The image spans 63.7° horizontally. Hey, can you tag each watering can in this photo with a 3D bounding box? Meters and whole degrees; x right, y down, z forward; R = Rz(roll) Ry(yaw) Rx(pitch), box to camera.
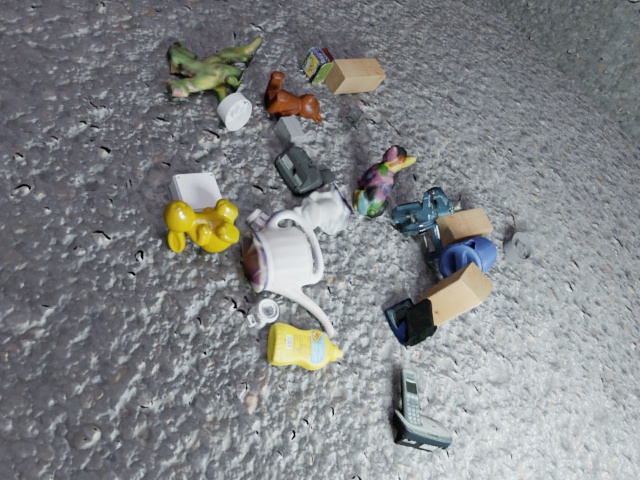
[{"bbox_3d":[-0.081,0.086,1.308,0.225,0.102,0.352,-5,73,-33],"label":"watering can"}]

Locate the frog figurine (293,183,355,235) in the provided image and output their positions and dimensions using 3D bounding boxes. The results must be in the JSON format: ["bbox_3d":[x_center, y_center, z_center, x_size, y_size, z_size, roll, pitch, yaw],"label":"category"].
[{"bbox_3d":[0.004,-0.074,1.478,0.160,0.122,0.138,-28,87,-4],"label":"frog figurine"}]

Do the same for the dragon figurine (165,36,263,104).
[{"bbox_3d":[-0.336,-0.540,1.551,0.242,0.119,0.420,22,51,-8],"label":"dragon figurine"}]
